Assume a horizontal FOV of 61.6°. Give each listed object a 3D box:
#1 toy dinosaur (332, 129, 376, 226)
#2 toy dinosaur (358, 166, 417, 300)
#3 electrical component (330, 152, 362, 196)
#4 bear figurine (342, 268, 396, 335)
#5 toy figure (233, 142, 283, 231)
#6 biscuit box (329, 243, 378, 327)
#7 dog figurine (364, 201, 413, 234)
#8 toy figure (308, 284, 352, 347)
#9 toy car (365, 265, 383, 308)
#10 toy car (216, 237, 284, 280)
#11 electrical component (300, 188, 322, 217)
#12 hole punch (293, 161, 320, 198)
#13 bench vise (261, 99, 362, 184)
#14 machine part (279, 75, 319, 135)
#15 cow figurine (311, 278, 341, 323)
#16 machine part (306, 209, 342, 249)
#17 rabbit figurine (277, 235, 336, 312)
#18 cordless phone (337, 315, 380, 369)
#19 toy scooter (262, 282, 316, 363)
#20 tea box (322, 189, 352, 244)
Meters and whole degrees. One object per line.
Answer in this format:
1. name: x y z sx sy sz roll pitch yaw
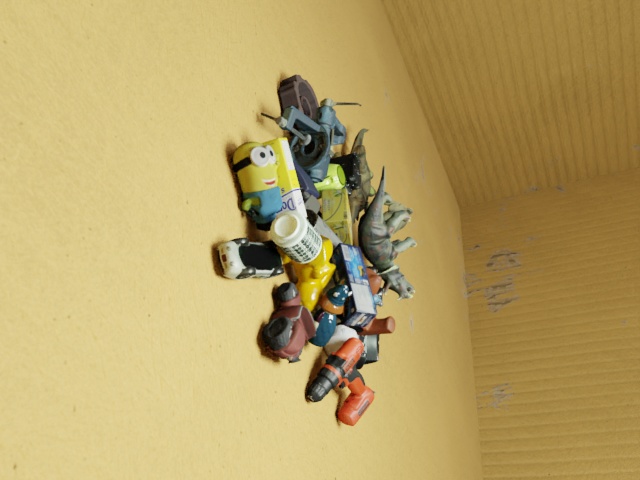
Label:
1. toy dinosaur: 0.112 -0.201 1.681 0.198 0.105 0.471 57 38 -55
2. toy dinosaur: 0.177 -0.005 1.608 0.192 0.131 0.404 -36 118 -24
3. electrical component: 0.057 -0.176 1.511 0.058 0.115 0.134 53 31 -41
4. bear figurine: 0.127 0.143 1.370 0.120 0.132 0.196 40 50 -23
5. toy figure: -0.126 -0.110 1.094 0.082 0.089 0.180 -50 133 -71
6. biscuit box: 0.074 0.102 1.258 0.059 0.062 0.203 12 44 -26
7. dog figurine: 0.223 -0.037 1.764 0.121 0.172 0.191 52 24 -25
8. toy figure: 0.018 0.162 1.191 0.154 0.058 0.064 -68 166 12
9. toy car: 0.119 0.148 1.521 0.162 0.109 0.102 -94 -179 -50
10. toy car: -0.129 0.038 1.040 0.201 0.056 0.073 8 64 -67
11. electrical component: -0.033 -0.083 1.349 0.078 0.045 0.102 -58 135 -20
12. hole punch: -0.063 -0.139 1.232 0.142 0.092 0.115 10 65 -73
13. bench vise: -0.023 -0.262 1.299 0.240 0.129 0.223 23 86 -54
14. machine part: -0.050 -0.349 1.434 0.179 0.056 0.179 -14 90 -68
15. cow figurine: 0.028 0.148 1.290 0.167 0.098 0.068 -73 149 -50
16. machine part: -0.003 -0.004 1.324 0.243 0.079 0.079 48 36 -50
17. rabbit figurine: -0.030 0.076 1.214 0.162 0.122 0.173 -18 109 -76
18. cordless phone: 0.072 0.240 1.395 0.184 0.089 0.147 42 41 -37
19. toy scooter: -0.055 0.187 1.110 0.184 0.075 0.135 -80 150 -52
20. tea box: 0.047 -0.053 1.421 0.169 0.068 0.098 73 14 -62
